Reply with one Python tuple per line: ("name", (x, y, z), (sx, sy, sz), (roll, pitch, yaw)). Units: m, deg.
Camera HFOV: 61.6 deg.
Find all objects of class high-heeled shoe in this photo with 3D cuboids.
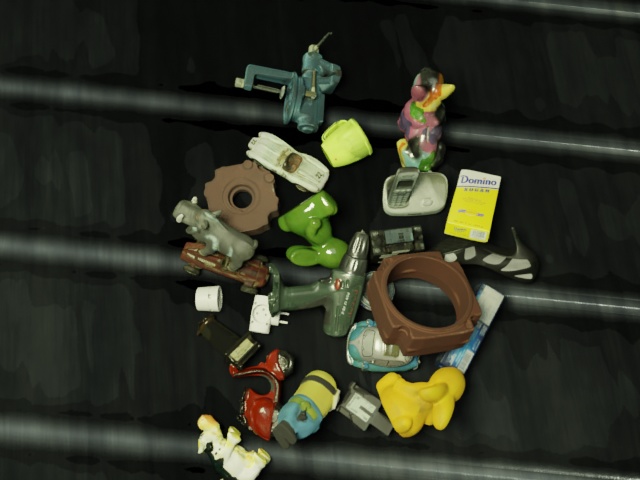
("high-heeled shoe", (0.357, 0.057, 1.204), (0.249, 0.086, 0.145), (-16, 109, 12))

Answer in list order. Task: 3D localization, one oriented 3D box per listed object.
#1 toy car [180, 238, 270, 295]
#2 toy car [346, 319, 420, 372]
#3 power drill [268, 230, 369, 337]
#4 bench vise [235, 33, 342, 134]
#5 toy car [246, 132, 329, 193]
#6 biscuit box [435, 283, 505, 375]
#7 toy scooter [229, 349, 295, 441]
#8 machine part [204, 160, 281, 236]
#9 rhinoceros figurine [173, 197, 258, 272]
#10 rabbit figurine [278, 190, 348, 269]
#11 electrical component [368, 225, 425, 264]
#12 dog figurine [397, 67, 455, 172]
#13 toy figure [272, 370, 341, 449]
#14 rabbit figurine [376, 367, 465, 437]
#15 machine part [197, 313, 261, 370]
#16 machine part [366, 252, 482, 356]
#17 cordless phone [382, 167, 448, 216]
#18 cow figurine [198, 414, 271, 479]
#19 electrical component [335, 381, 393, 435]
("toy car", (-0.209, 0.053, 1.182), (0.202, 0.053, 0.089), (20, 80, 2))
("toy car", (0.137, 0.226, 1.126), (0.162, 0.103, 0.109), (9, 78, 2))
("power drill", (-0.005, 0.087, 1.125), (0.207, 0.086, 0.231), (1, 102, -20))
("bench vise", (-0.073, -0.363, 1.241), (0.241, 0.129, 0.223), (7, 88, -14))
("toy car", (-0.074, -0.178, 1.236), (0.202, 0.056, 0.073), (30, 78, 4))
("biscuit box", (0.322, 0.194, 1.159), (0.059, 0.063, 0.202), (31, 78, 5))
("toy scooter", (-0.128, 0.314, 1.112), (0.135, 0.075, 0.184), (7, 74, 0))
("machine part", (-0.175, -0.091, 1.214), (0.179, 0.056, 0.179), (0, 78, -1))
("rhinoceros figurine", (-0.222, -0.014, 1.124), (0.190, 0.112, 0.073), (33, 60, 3))
("rabbit figurine", (-0.002, -0.004, 1.172), (0.159, 0.121, 0.170), (-34, 95, -5))
("electrical component", (0.162, 0.009, 1.161), (0.115, 0.134, 0.058), (-8, 77, -5))
("dog figurine", (0.234, -0.265, 1.184), (0.109, 0.219, 0.191), (0, 76, 2))
("toy figure", (-0.025, 0.331, 1.069), (0.180, 0.082, 0.089), (-29, 100, -50))
("rabbit figurine", (0.211, 0.307, 1.070), (0.173, 0.162, 0.122), (-27, 84, 0))
("machine part", (-0.198, 0.210, 1.136), (0.139, 0.039, 0.084), (30, 59, 18))
("machine part", (0.210, 0.125, 1.096), (0.201, 0.087, 0.201), (-6, 53, -12))
("cordless phone", (0.214, -0.121, 1.167), (0.147, 0.184, 0.088), (-3, 73, -2))
("cow figurine", (-0.193, 0.432, 1.089), (0.167, 0.068, 0.098), (34, 83, 7))
("electrical component", (0.098, 0.356, 1.122), (0.119, 0.047, 0.075), (31, 78, 5))
